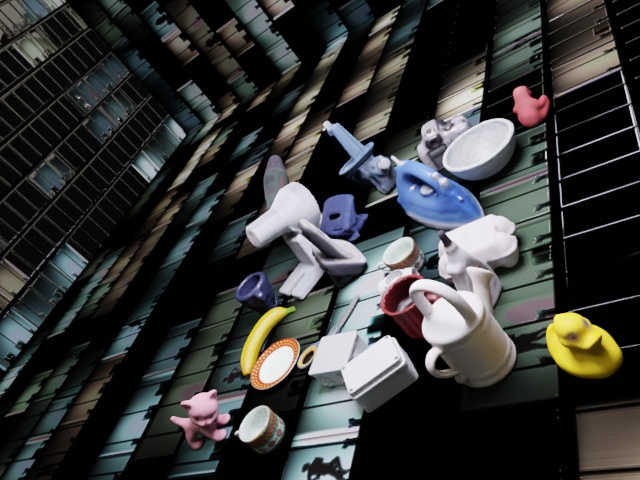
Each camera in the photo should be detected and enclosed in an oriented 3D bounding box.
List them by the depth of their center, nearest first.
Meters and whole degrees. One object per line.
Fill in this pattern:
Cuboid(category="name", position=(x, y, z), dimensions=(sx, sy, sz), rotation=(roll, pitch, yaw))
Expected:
Cuboid(category="camera", position=(0.304, -0.260, 1.409), dimensions=(0.143, 0.101, 0.137), rotation=(-29, 29, 23))

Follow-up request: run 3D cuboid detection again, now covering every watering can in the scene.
Cuboid(category="watering can", position=(0.205, 0.118, 0.852), dimensions=(0.100, 0.194, 0.173), rotation=(-17, 35, 39))

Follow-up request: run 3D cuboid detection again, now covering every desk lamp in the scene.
Cuboid(category="desk lamp", position=(-0.067, -0.002, 1.377), dimensions=(0.117, 0.214, 0.203), rotation=(3, 50, 54))

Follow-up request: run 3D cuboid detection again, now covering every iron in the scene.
Cuboid(category="iron", position=(0.242, -0.111, 1.216), dimensions=(0.119, 0.142, 0.257), rotation=(-44, 26, -6))

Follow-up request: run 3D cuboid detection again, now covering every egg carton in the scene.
Cuboid(category="egg carton", position=(0.286, 0.018, 1.040), dimensions=(0.150, 0.069, 0.107), rotation=(-26, 30, 28))

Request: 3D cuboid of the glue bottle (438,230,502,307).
Cuboid(category="glue bottle", position=(0.238, 0.047, 0.940), dimensions=(0.037, 0.173, 0.078), rotation=(-8, 41, 48))

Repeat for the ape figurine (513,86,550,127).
Cuboid(category="ape figurine", position=(0.462, -0.304, 1.275), dimensions=(0.077, 0.092, 0.076), rotation=(0, 47, 53))

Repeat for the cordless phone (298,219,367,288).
Cuboid(category="cordless phone", position=(0.012, 0.005, 1.295), dimensions=(0.094, 0.185, 0.147), rotation=(-42, 26, -1))

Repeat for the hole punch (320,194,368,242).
Cuboid(category="hole punch", position=(0.052, -0.052, 1.435), dimensions=(0.108, 0.091, 0.101), rotation=(-10, 40, 46))

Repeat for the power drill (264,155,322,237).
Cuboid(category="power drill", position=(-0.080, -0.106, 1.562), dimensions=(0.075, 0.209, 0.229), rotation=(-31, 28, 20))

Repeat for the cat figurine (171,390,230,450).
Cuboid(category="cat figurine", position=(-0.247, 0.359, 1.170), dimensions=(0.127, 0.118, 0.067), rotation=(-28, 29, 24))

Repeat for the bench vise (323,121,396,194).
Cuboid(category="bench vise", position=(0.110, -0.229, 1.485), dimensions=(0.206, 0.220, 0.122), rotation=(-4, 45, 51))

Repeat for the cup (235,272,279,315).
Cuboid(category="cup", position=(-0.139, 0.142, 1.387), dimensions=(0.092, 0.095, 0.117), rotation=(-46, 27, -11))

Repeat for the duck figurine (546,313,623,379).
Cuboid(category="duck figurine", position=(0.343, 0.131, 0.771), dimensions=(0.077, 0.086, 0.104), rotation=(-45, 27, -8))

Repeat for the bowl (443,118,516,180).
Cuboid(category="bowl", position=(0.358, -0.184, 1.250), dimensions=(0.167, 0.075, 0.167), rotation=(-31, 28, 19))
